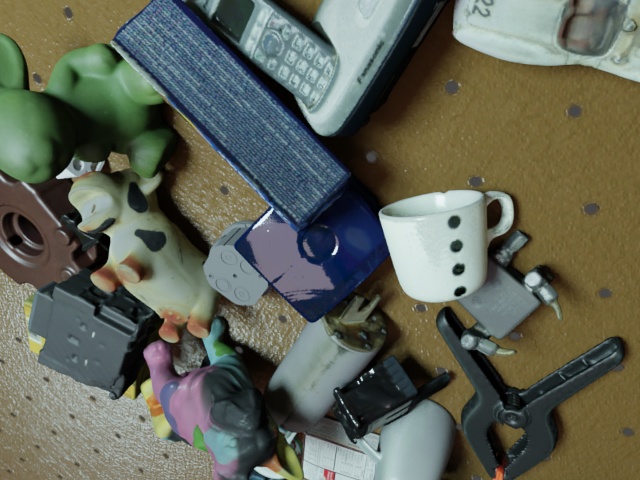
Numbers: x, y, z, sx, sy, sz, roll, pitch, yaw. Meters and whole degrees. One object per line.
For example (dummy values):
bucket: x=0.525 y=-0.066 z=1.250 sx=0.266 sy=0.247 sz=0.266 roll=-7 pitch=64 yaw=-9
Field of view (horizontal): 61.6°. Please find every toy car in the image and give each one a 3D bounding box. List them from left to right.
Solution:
toy car: x=0.188 y=-0.143 z=0.341 sx=0.202 sy=0.056 sz=0.073 roll=16 pitch=125 yaw=15

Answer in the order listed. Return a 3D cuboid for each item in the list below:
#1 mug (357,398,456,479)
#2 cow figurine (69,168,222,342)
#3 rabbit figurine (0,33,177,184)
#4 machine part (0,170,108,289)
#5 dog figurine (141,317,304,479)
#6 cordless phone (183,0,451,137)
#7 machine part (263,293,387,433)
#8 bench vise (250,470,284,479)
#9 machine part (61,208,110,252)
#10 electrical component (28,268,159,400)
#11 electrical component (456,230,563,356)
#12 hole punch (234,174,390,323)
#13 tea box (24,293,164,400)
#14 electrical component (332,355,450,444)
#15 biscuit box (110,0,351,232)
mug: x=0.089 y=0.229 z=0.583 sx=0.109 sy=0.107 sz=0.080 roll=31 pitch=126 yaw=1
cow figurine: x=-0.177 y=0.004 z=0.566 sx=0.085 sy=0.127 sz=0.194 roll=-21 pitch=124 yaw=33
rabbit figurine: x=-0.223 y=-0.117 z=0.466 sx=0.159 sy=0.170 sz=0.121 roll=30 pitch=126 yaw=3
machine part: x=-0.350 y=-0.015 z=0.658 sx=0.180 sy=0.056 sz=0.179 roll=12 pitch=124 yaw=18
dog figurine: x=-0.111 y=0.205 z=0.593 sx=0.219 sy=0.108 sz=0.191 roll=45 pitch=136 yaw=39
cordless phone: x=-0.010 y=-0.180 z=0.392 sx=0.184 sy=0.089 sz=0.146 roll=37 pitch=128 yaw=4
machine part: x=0.001 y=0.136 z=0.583 sx=0.079 sy=0.079 sz=0.243 roll=31 pitch=127 yaw=3
bench vise: x=-0.065 y=0.429 z=0.705 sx=0.223 sy=0.241 sz=0.129 roll=34 pitch=126 yaw=-19
machine part: x=-0.229 y=0.009 z=0.614 sx=0.039 sy=0.084 sz=0.138 roll=-33 pitch=113 yaw=10
electrical component: x=-0.263 y=0.102 z=0.615 sx=0.134 sy=0.058 sz=0.114 roll=25 pitch=111 yaw=5
electrical component: x=0.159 y=0.052 z=0.467 sx=0.078 sy=0.045 sz=0.102 roll=49 pitch=116 yaw=7
hole punch: x=-0.001 y=-0.001 z=0.495 sx=0.142 sy=0.092 sz=0.116 roll=46 pitch=123 yaw=-3
tea box: x=-0.297 y=0.128 z=0.714 sx=0.170 sy=0.068 sz=0.098 roll=22 pitch=126 yaw=8
electrical component: x=0.074 y=0.158 z=0.561 sx=0.048 sy=0.119 sz=0.074 roll=55 pitch=164 yaw=29
biscuit box: x=-0.066 y=-0.096 z=0.426 sx=0.063 sy=0.059 sz=0.202 roll=-44 pitch=92 yaw=-3
